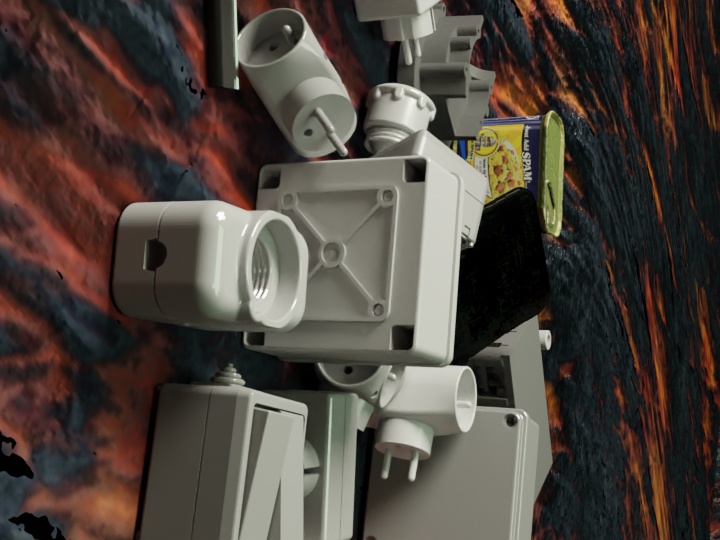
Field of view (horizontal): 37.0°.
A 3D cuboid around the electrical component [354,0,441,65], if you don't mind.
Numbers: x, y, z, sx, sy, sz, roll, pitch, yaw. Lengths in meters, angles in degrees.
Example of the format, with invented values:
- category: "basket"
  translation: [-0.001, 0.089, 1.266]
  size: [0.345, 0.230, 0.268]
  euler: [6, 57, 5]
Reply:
- category: "electrical component"
  translation: [0.031, -0.182, 0.744]
  size: [0.065, 0.047, 0.076]
  euler: [-49, 134, -55]

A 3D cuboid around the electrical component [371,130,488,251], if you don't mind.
- category: "electrical component"
  translation: [0.026, -0.041, 0.687]
  size: [0.062, 0.096, 0.061]
  euler: [35, 54, -26]

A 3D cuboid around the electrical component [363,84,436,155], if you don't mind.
- category: "electrical component"
  translation: [0.022, -0.092, 0.731]
  size: [0.048, 0.048, 0.062]
  euler: [44, 58, -58]

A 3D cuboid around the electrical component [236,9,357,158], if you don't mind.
- category: "electrical component"
  translation: [-0.028, -0.092, 0.591]
  size: [0.079, 0.043, 0.077]
  euler: [57, 0, 40]

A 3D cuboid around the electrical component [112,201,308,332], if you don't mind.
- category: "electrical component"
  translation: [-0.066, 0.000, 0.518]
  size: [0.095, 0.059, 0.053]
  euler: [19, 73, -64]

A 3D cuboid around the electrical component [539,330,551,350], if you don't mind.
- category: "electrical component"
  translation: [0.139, 0.062, 0.964]
  size: [0.043, 0.062, 0.043]
  euler: [0, 90, -66]

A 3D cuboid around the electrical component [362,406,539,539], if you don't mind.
- category: "electrical component"
  translation: [0.063, 0.150, 0.744]
  size: [0.056, 0.109, 0.108]
  euler: [39, 55, -63]

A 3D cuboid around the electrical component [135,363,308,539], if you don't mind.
- category: "electrical component"
  translation: [-0.062, 0.093, 0.525]
  size: [0.062, 0.061, 0.096]
  euler: [30, 63, -62]

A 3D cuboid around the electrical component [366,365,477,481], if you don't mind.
- category: "electrical component"
  translation: [0.031, 0.100, 0.709]
  size: [0.043, 0.077, 0.079]
  euler: [51, 45, -54]

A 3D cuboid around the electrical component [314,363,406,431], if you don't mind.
- category: "electrical component"
  translation: [-0.006, 0.074, 0.663]
  size: [0.079, 0.044, 0.077]
  euler: [-65, 164, -9]

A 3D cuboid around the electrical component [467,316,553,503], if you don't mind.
- category: "electrical component"
  translation: [0.117, 0.120, 0.916]
  size: [0.089, 0.062, 0.150]
  euler: [-44, 129, -58]

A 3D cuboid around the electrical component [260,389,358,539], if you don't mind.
- category: "electrical component"
  translation: [-0.039, 0.109, 0.592]
  size: [0.076, 0.047, 0.083]
  euler: [13, 78, -65]

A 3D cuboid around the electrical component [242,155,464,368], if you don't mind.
- category: "electrical component"
  translation: [-0.003, -0.004, 0.597]
  size: [0.056, 0.109, 0.108]
  euler: [24, 69, -61]
